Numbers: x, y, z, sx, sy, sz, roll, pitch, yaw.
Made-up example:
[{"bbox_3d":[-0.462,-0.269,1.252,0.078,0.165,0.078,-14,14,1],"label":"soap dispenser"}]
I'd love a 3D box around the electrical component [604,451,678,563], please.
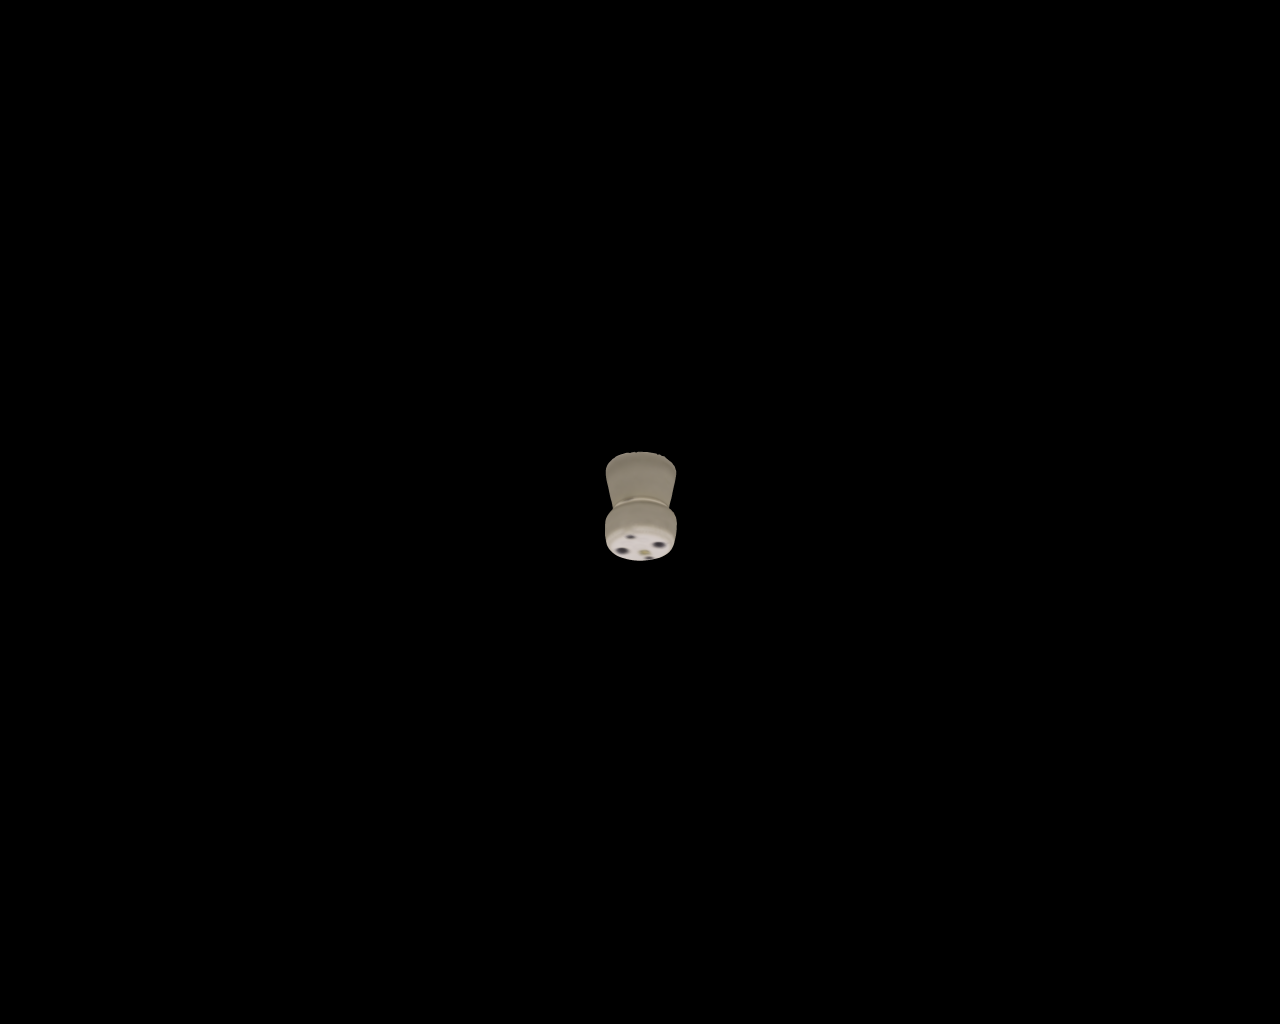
[{"bbox_3d":[0.001,-0.003,0.650,0.045,0.055,0.044,0,-30,0],"label":"electrical component"}]
